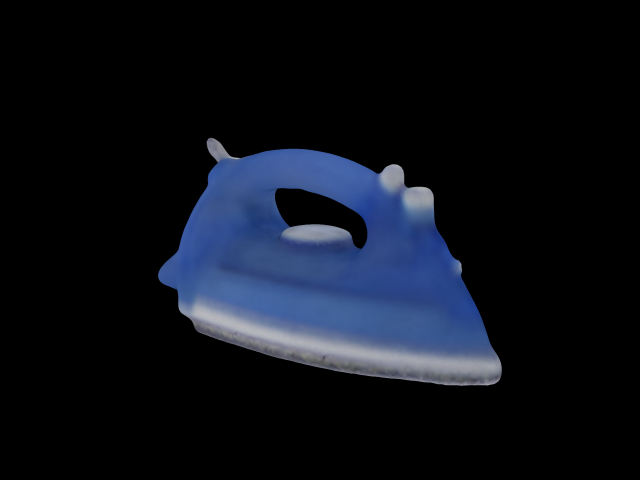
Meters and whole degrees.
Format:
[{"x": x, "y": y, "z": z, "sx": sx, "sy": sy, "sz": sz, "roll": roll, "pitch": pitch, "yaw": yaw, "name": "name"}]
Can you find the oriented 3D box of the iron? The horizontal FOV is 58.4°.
[{"x": 0.004, "y": 0.001, "z": 0.400, "sx": 0.257, "sy": 0.141, "sz": 0.119, "roll": 8, "pitch": 14, "yaw": 35, "name": "iron"}]
